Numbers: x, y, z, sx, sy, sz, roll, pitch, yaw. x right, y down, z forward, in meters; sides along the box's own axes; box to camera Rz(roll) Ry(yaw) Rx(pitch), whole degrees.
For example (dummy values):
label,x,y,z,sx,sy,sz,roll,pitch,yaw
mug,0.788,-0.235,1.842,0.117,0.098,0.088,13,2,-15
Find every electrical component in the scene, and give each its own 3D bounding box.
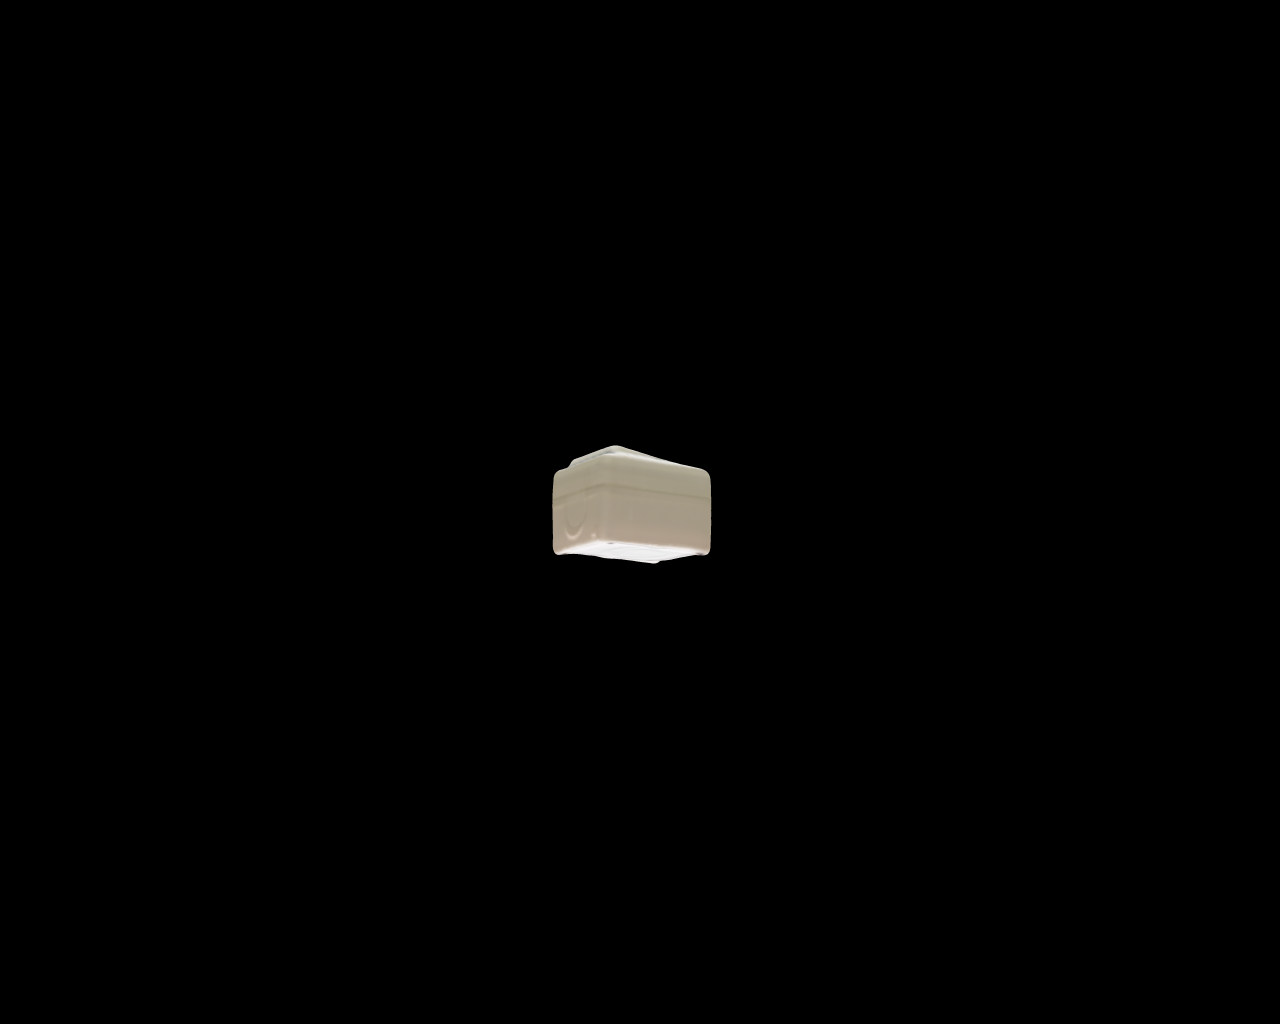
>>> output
label,x,y,z,sx,sy,sz,roll,pitch,yaw
electrical component,0.001,-0.003,0.650,0.096,0.061,0.061,8,-14,-35
